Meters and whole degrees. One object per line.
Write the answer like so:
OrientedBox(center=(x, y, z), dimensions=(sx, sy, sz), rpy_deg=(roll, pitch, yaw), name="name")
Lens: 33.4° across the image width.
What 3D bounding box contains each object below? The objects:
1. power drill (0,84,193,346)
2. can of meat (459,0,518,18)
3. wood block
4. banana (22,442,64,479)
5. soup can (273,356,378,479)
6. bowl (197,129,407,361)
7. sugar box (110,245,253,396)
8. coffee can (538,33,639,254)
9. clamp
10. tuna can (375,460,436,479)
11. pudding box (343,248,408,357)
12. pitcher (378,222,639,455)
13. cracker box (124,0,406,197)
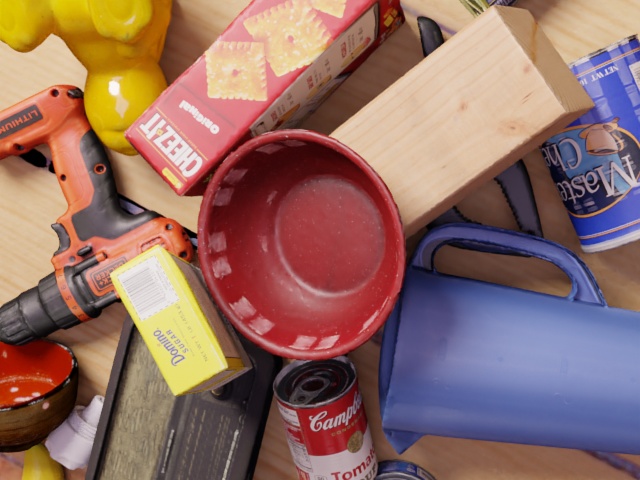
OrientedBox(center=(-0.223, -0.022, 0.897), dimensions=(0.184, 0.057, 0.187), rpy_deg=(-27, 94, 3), name="power drill")
OrientedBox(center=(0.133, -0.233, 0.844), dimensions=(0.084, 0.057, 0.102), rpy_deg=(-41, 90, 5), name="can of meat")
OrientedBox(center=(0.082, -0.071, 0.780), dimensions=(0.206, 0.090, 0.090), rpy_deg=(-37, 82, 27), name="wood block")
OrientedBox(center=(-0.276, 0.257, 0.937), dimensions=(0.070, 0.037, 0.198), rpy_deg=(32, 96, 20), name="banana")
OrientedBox(center=(0.006, 0.152, 0.865), dimensions=(0.068, 0.068, 0.102), rpy_deg=(-10, 118, 6), name="soup can")
OrientedBox(center=(-0.005, 0.001, 0.752), dimensions=(0.162, 0.055, 0.162), rpy_deg=(5, 101, 26), name="bowl")
OrientedBox(center=(-0.094, 0.061, 0.762), dimensions=(0.048, 0.176, 0.093), rpy_deg=(-28, 83, -4), name="sugar box")
OrientedBox(center=(0.224, -0.073, 0.824), dimensions=(0.103, 0.102, 0.140), rpy_deg=(-24, 92, 7), name="coffee can")
OrientedBox(center=(0.106, -0.068, 0.869), dimensions=(0.210, 0.036, 0.165), rpy_deg=(35, 100, 4), name="clamp")
OrientedBox(center=(0.064, 0.232, 0.900), dimensions=(0.086, 0.033, 0.086), rpy_deg=(0, 95, 6), name="tuna can")
OrientedBox(center=(0.008, 0.033, 0.886), dimensions=(0.090, 0.039, 0.113), rpy_deg=(30, 96, 3), name="pudding box")
OrientedBox(center=(0.169, 0.090, 0.834), dimensions=(0.243, 0.145, 0.149), rpy_deg=(8, 137, 1), name="pitcher")
OrientedBox(center=(-0.035, -0.130, 0.815), dimensions=(0.214, 0.164, 0.072), rpy_deg=(-44, 86, 7), name="cracker box")
